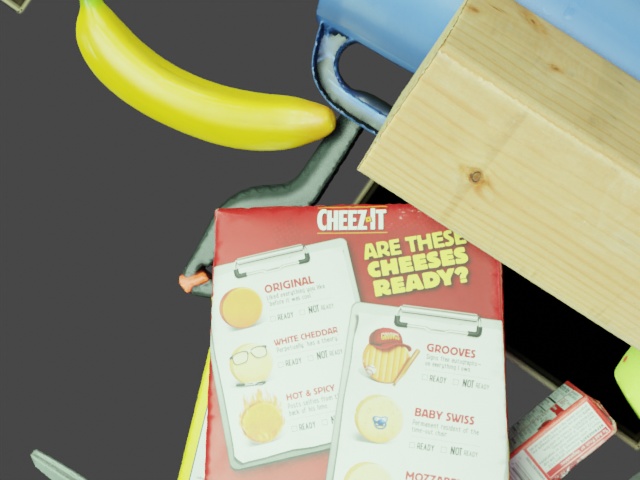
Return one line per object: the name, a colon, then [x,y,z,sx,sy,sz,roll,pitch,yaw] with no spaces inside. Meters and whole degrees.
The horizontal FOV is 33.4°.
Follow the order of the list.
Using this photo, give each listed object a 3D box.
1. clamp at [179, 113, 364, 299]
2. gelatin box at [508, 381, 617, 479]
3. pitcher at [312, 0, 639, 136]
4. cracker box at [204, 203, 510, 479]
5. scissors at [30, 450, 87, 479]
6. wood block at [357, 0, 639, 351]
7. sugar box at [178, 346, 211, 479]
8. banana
clamp: [-0.004,0.001,0.683,0.171,0.039,0.120,-34,80,7]
gelatin box: [0.132,0.127,0.646,0.089,0.073,0.030,-39,86,2]
pitcher: [0.123,-0.118,0.634,0.243,0.149,0.144,33,52,3]
cracker box: [0.022,0.091,0.600,0.164,0.072,0.213,-1,71,5]
scissors: [-0.100,0.209,0.653,0.202,0.016,0.096,20,93,7]
wood block: [0.138,-0.032,0.559,0.206,0.090,0.091,33,131,-2]
sugar box: [-0.042,0.154,0.677,0.093,0.048,0.176,15,93,6]
banana: [-0.084,-0.098,0.682,0.198,0.070,0.037,30,51,8]
